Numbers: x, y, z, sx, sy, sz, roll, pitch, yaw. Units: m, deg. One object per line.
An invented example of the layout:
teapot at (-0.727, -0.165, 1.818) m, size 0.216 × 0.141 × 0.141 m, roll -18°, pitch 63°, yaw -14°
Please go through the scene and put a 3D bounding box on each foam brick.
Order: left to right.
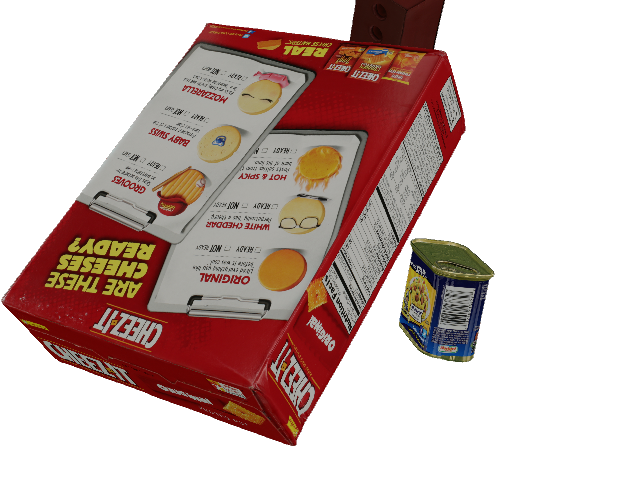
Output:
foam brick at (0.061, -0.175, 0.851) m, size 0.053 × 0.078 × 0.051 m, roll 38°, pitch 56°, yaw 24°

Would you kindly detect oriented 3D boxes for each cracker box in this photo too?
cracker box at (-0.039, -0.015, 0.575) m, size 0.164 × 0.213 × 0.072 m, roll 14°, pitch -30°, yaw 31°

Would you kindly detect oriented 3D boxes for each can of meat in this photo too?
can of meat at (0.112, 0.053, 0.969) m, size 0.057 × 0.084 × 0.102 m, roll 6°, pitch 15°, yaw -14°
